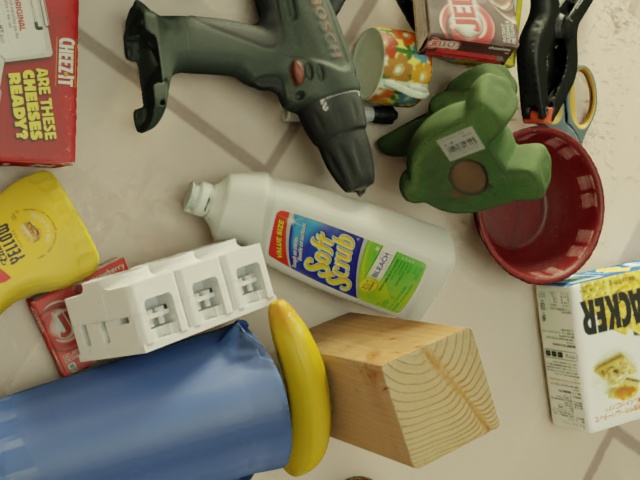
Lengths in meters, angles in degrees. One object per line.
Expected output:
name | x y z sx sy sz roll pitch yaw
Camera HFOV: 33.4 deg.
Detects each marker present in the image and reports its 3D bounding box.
marker | 0.021 -0.122 1.027 0.120 0.020 0.020 -1 91 -26

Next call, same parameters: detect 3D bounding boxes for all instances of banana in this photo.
banana | -0.020 0.143 0.930 0.037 0.070 0.198 -41 144 -46

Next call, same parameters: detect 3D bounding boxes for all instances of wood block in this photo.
wood block | 0.053 0.125 0.940 0.090 0.206 0.091 -21 99 -24

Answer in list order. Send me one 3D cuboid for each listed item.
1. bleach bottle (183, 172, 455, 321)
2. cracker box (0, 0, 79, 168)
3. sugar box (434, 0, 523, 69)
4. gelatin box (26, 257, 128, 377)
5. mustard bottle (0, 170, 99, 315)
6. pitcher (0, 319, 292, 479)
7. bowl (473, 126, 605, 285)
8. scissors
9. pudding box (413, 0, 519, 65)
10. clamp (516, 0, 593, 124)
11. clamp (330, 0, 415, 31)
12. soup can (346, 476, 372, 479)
bleach bottle | -0.006 0.001 0.984 0.250 0.068 0.103 17 124 -18
cracker box | -0.305 -0.143 0.842 0.213 0.072 0.164 1 91 -27
sugar box | 0.159 -0.267 1.079 0.093 0.048 0.176 10 83 -24
gelatin box | -0.196 0.066 0.917 0.089 0.030 0.073 -27 101 -23
mustard bottle | -0.283 0.024 0.858 0.191 0.058 0.096 -28 86 -22
pitcher | -0.154 0.167 0.894 0.242 0.145 0.149 -13 84 -21
bowl | 0.214 -0.035 1.100 0.161 0.055 0.162 0 90 -26
scissors | 0.257 -0.091 1.143 0.096 0.016 0.202 8 87 -24
pudding box | 0.134 -0.224 1.004 0.090 0.039 0.113 5 64 -16
clamp | 0.233 -0.224 1.088 0.164 0.036 0.210 26 76 -46
clamp | 0.041 -0.278 1.027 0.120 0.039 0.171 -13 93 -31
soup can | 0.058 0.266 1.001 0.068 0.102 0.068 0 91 -26
